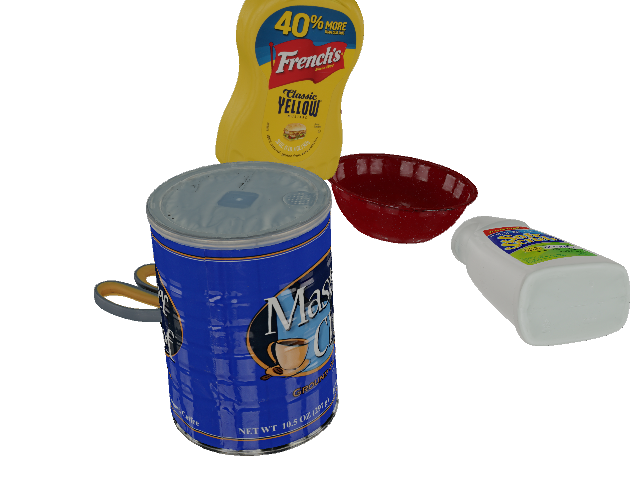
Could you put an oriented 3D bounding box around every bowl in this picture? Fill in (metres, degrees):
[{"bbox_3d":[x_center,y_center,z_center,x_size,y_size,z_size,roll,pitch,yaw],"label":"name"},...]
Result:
[{"bbox_3d":[0.081,-0.039,1.118,0.162,0.055,0.162,6,23,-3],"label":"bowl"}]

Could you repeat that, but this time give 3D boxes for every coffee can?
[{"bbox_3d":[-0.042,0.038,0.620,0.103,0.140,0.103,-2,27,1],"label":"coffee can"}]

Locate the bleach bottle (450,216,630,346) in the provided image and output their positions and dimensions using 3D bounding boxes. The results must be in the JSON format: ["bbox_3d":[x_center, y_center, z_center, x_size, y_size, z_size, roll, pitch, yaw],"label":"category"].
[{"bbox_3d":[0.174,0.022,0.964,0.102,0.068,0.251,-6,15,-13],"label":"bleach bottle"}]

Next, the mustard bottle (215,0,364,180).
[{"bbox_3d":[-0.017,-0.141,0.802,0.096,0.192,0.058,3,24,-22],"label":"mustard bottle"}]

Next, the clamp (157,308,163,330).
[{"bbox_3d":[-0.130,0.063,1.250,0.120,0.039,0.171,-4,37,15],"label":"clamp"}]

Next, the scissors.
[{"bbox_3d":[-0.096,0.059,0.928,0.202,0.016,0.096,12,28,9],"label":"scissors"}]
